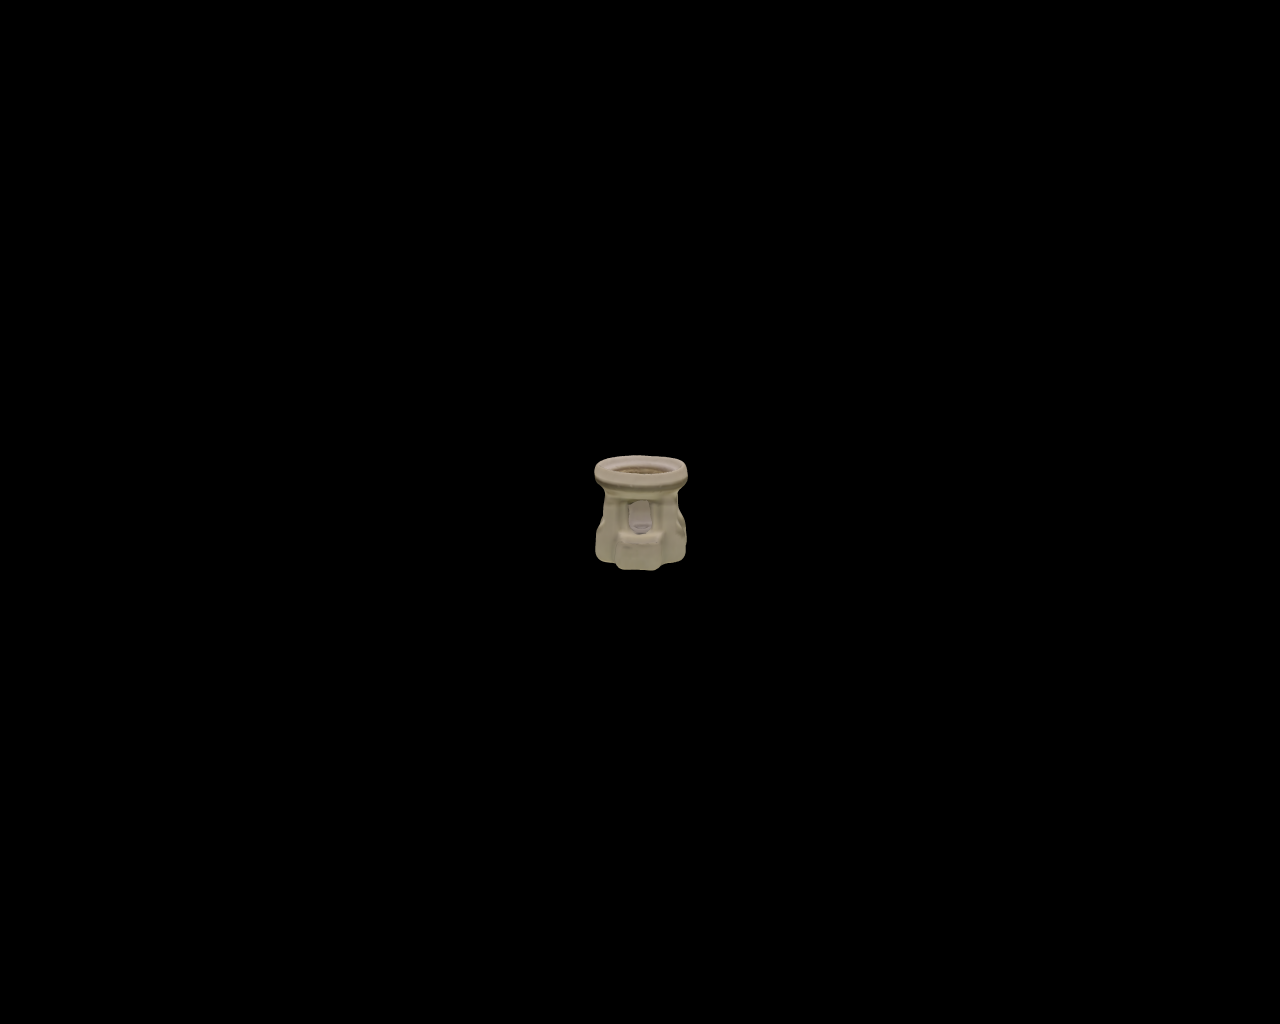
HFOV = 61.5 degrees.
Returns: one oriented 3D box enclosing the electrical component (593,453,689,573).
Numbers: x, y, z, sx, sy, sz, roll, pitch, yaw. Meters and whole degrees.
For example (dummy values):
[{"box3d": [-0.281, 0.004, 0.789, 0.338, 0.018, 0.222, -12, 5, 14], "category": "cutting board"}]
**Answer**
[{"box3d": [0.001, -0.003, 0.650, 0.058, 0.056, 0.078, 1, 16, 4], "category": "electrical component"}]
